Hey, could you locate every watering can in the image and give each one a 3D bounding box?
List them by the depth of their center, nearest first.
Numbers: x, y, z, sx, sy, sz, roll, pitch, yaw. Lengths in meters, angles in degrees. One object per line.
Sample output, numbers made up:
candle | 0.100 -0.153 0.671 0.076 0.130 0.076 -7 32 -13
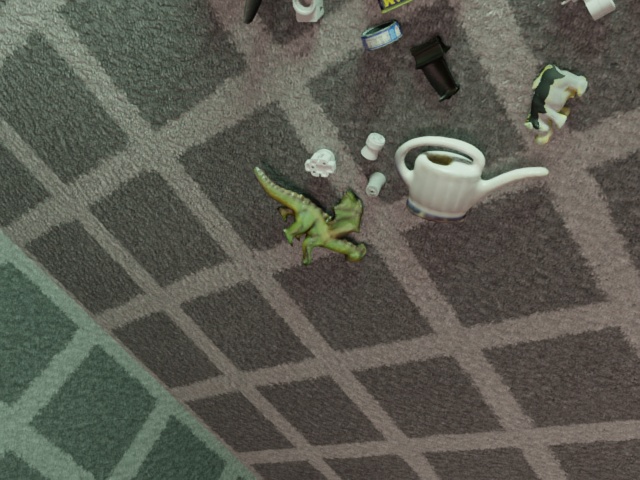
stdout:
watering can | 0.344 -0.133 1.247 0.348 0.106 0.219 16 132 11

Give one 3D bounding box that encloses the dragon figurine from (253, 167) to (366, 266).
dragon figurine | 0.004 -0.074 1.466 0.241 0.125 0.403 -23 118 15
